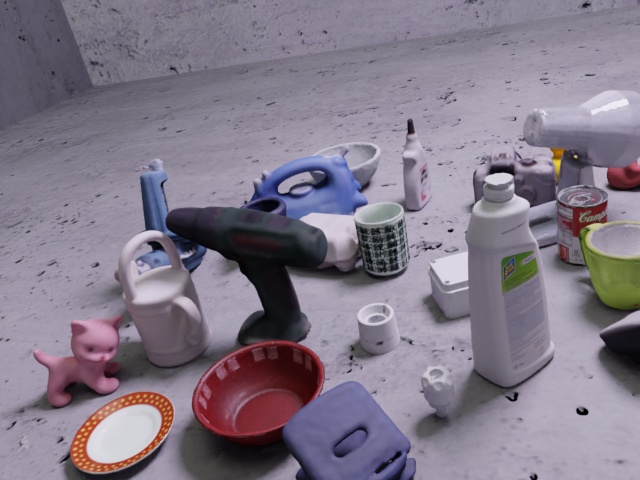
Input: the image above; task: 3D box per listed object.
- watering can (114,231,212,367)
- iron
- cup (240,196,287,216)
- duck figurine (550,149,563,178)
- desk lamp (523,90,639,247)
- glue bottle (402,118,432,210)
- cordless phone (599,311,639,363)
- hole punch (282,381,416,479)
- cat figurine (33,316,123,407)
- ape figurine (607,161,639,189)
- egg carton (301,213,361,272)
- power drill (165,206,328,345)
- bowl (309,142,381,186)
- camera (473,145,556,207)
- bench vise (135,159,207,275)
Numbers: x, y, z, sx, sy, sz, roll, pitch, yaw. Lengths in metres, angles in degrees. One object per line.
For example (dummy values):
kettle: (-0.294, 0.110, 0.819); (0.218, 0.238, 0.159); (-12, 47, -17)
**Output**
watering can: (-0.236, 0.077, 0.827); (0.172, 0.194, 0.101); (0, 30, 23)
iron: (-0.043, -0.096, 1.127); (0.258, 0.142, 0.118); (-13, 28, -1)
cup: (-0.105, -0.014, 1.050); (0.091, 0.095, 0.118); (7, 33, 32)
duck figurine: (0.465, -0.165, 1.105); (0.077, 0.086, 0.105); (9, 35, 35)
desk lamp: (0.403, -0.119, 0.909); (0.203, 0.214, 0.117); (-16, 28, -7)
glue bottle: (0.181, -0.148, 1.097); (0.037, 0.173, 0.078); (4, 32, 28)
cordless phone: (0.394, 0.045, 0.637); (0.148, 0.185, 0.094); (-22, 29, -17)
hole punch: (0.031, 0.212, 0.578); (0.109, 0.091, 0.100); (-28, 32, -27)
cat figurine: (-0.331, 0.157, 0.799); (0.128, 0.118, 0.067); (-16, 28, -6)
ape figurine: (0.552, -0.142, 1.020); (0.076, 0.092, 0.078); (-7, 28, 10)
egg carton: (0.009, 0.004, 0.997); (0.149, 0.069, 0.107); (5, 33, 30)
power drill: (-0.094, 0.047, 0.809); (0.229, 0.209, 0.076); (-2, 30, 20)
bowl: (0.056, -0.153, 1.262); (0.167, 0.075, 0.167); (-10, 28, 5)
camera: (0.362, -0.131, 1.069); (0.143, 0.101, 0.137); (-2, 30, 19)
bench vise: (-0.262, -0.016, 0.983); (0.121, 0.220, 0.207); (-13, 28, -1)
